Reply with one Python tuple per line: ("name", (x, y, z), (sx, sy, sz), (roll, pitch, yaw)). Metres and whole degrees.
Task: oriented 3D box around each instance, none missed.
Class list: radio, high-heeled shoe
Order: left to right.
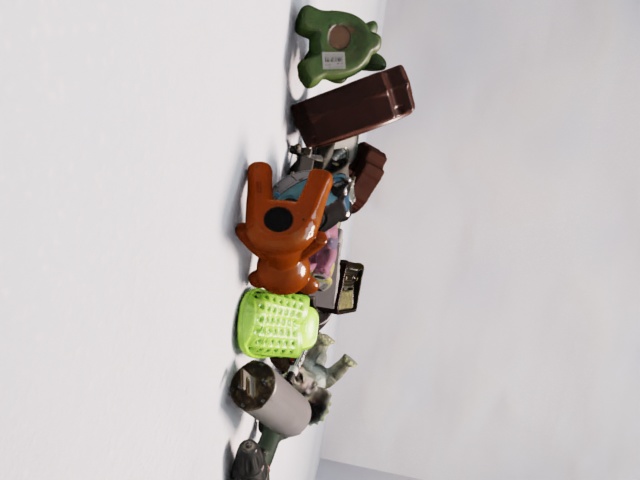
("high-heeled shoe", (-0.017, 0.203, 1.443), (0.145, 0.086, 0.248), (-68, 162, -48))
("radio", (0.049, 0.113, 1.344), (0.229, 0.073, 0.131), (19, 82, -75))

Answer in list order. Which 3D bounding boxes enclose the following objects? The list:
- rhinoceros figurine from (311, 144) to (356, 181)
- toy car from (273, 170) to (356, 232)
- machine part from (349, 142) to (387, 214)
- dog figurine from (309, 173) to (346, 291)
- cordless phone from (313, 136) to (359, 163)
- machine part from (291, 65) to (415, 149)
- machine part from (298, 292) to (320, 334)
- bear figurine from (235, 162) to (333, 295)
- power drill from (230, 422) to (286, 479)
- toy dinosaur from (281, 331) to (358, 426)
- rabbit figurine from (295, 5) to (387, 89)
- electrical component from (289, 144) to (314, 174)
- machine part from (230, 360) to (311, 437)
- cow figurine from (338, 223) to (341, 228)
("rhinoceros figurine", (0.012, -0.117, 1.096), (0.073, 0.112, 0.190), (-63, 168, -48))
("toy car", (-0.027, -0.061, 0.863), (0.103, 0.162, 0.109), (51, -11, 30))
("machine part", (0.085, -0.149, 1.271), (0.179, 0.056, 0.179), (-50, -158, 30))
("dog figurine", (-0.011, -0.025, 1.021), (0.191, 0.109, 0.219), (86, 16, -73))
("cordless phone", (0.010, -0.194, 1.174), (0.184, 0.089, 0.146), (-53, 157, -37))
("machine part", (0.063, -0.232, 0.944), (0.201, 0.202, 0.087), (-61, 134, -71))
("machine part", (-0.032, 0.122, 1.093), (0.139, 0.039, 0.084), (-124, -165, -49))
("bear figurine", (-0.046, -0.003, 0.752), (0.195, 0.120, 0.132), (87, 10, -67))
("power drill", (-0.102, 0.380, 0.974), (0.207, 0.086, 0.231), (-77, 173, -61))
("toy dinosaur", (-0.036, 0.302, 1.249), (0.192, 0.131, 0.405), (-49, -174, -7))
("rabbit figurine", (0.027, -0.319, 0.894), (0.170, 0.159, 0.121), (-144, -139, -77))
("electrical component", (-0.042, -0.122, 0.950), (0.078, 0.045, 0.102), (-18, -124, 65))
("machine part", (-0.075, 0.257, 0.860), (0.243, 0.079, 0.079), (59, 37, -52))
("cow figurine", (0.026, -0.055, 1.420), (0.127, 0.086, 0.195), (64, 33, -68))
